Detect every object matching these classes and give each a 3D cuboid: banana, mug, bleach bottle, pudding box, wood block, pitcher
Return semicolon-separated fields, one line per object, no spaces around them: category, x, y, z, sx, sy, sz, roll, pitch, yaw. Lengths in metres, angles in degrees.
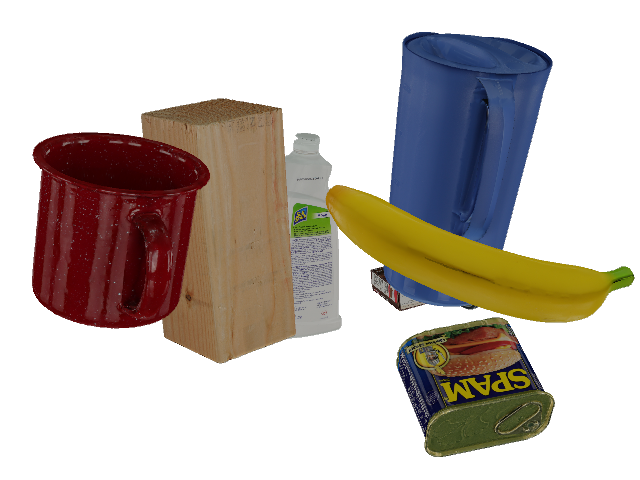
banana;0.086;0.011;0.644;0.198;0.037;0.069;19;19;14
mug;-0.105;0.000;0.568;0.093;0.081;0.117;-3;25;-32
bleach bottle;-0.017;-0.008;1.323;0.102;0.251;0.068;-8;22;-32
pudding box;0.144;0.061;1.586;0.113;0.039;0.090;-16;24;-20
wood block;-0.087;-0.012;0.930;0.090;0.206;0.091;-18;23;-38
pitcher;0.127;-0.061;0.981;0.145;0.243;0.149;23;30;31

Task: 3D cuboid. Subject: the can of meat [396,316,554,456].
can of meat;0.117;0.112;0.832;0.102;0.057;0.084;-9;44;-11

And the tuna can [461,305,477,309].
tuna can;0.170;0.041;1.290;0.033;0.086;0.086;-38;14;-18
